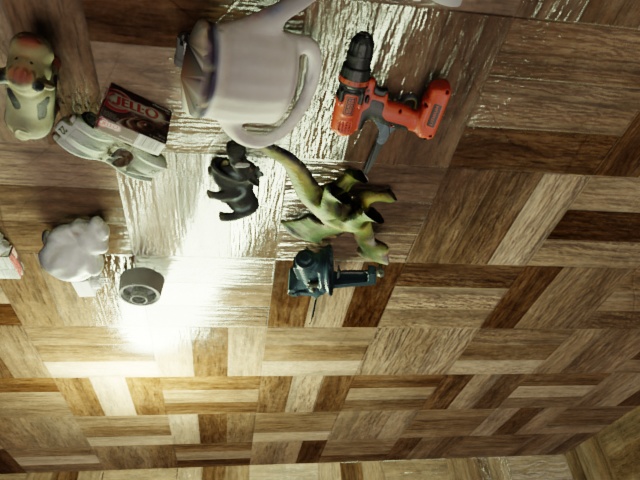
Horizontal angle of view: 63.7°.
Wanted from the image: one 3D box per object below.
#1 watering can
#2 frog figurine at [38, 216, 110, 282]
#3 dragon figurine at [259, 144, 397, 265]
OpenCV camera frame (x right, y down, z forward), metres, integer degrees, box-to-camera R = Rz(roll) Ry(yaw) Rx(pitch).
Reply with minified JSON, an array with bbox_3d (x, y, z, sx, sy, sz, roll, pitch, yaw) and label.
[{"bbox_3d":[-0.091,-0.287,0.782,0.225,0.106,0.340,-3,134,-30],"label":"watering can"},{"bbox_3d":[-0.510,0.021,1.099,0.158,0.125,0.135,-13,121,27],"label":"frog figurine"},{"bbox_3d":[0.003,-0.055,1.092,0.407,0.125,0.238,27,139,-21],"label":"dragon figurine"}]
